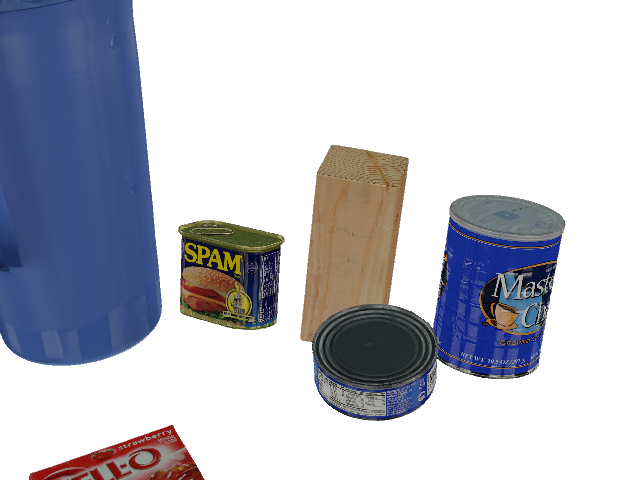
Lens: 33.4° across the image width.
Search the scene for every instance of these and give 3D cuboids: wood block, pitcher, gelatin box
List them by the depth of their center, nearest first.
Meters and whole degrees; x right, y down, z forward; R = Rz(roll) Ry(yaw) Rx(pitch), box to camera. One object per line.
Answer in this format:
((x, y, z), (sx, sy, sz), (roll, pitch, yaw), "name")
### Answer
((-0.111, 0.145, 0.596), (0.089, 0.030, 0.073), (-16, 28, -20), "gelatin box")
((-0.174, -0.043, 0.661), (0.149, 0.243, 0.145), (-10, 27, -11), "pitcher")
((0.037, 0.010, 1.191), (0.090, 0.206, 0.090), (10, 26, 8), "wood block")

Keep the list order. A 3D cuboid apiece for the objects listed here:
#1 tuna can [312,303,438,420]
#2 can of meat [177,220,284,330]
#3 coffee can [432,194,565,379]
((0.038, 0.083, 0.731), (0.086, 0.034, 0.086), (-2, 35, 1), "tuna can")
((-0.086, 0.033, 1.009), (0.102, 0.084, 0.057), (13, 18, 32), "can of meat")
((0.160, 0.041, 0.975), (0.103, 0.140, 0.103), (5, 21, -2), "coffee can")
